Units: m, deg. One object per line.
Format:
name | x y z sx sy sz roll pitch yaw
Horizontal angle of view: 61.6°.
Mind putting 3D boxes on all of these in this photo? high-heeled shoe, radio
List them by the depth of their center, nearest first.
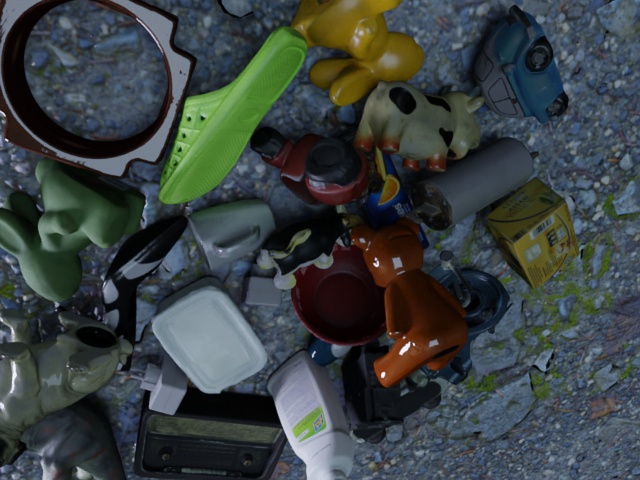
high-heeled shoe | -0.243 0.083 0.743 0.249 0.086 0.145 -36 119 8
radio | -0.175 0.313 0.857 0.229 0.073 0.131 13 108 -18

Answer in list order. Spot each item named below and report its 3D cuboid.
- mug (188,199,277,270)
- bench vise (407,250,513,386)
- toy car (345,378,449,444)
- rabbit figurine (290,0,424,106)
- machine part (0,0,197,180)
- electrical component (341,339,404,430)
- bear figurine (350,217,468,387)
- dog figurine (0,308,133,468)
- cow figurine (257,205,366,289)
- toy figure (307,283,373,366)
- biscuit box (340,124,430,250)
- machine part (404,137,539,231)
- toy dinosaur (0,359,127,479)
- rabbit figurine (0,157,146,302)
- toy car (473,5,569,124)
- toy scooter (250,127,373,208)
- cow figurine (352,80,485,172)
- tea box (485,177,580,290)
mug | -0.112 -0.014 0.722 0.107 0.110 0.080 -25 111 -17
bench vise | 0.199 0.113 0.828 0.224 0.129 0.240 -34 134 -7
toy car | 0.130 0.282 0.930 0.202 0.056 0.073 -33 122 3
rabbit figurine | 0.058 -0.242 0.662 0.173 0.122 0.162 27 108 -41
machine part | -0.260 -0.188 0.619 0.201 0.087 0.201 18 106 -20
electrical component | 0.079 0.227 0.851 0.058 0.134 0.115 4 154 -18
bear figurine | 0.108 0.075 0.719 0.120 0.196 0.131 -13 148 -30
dog figurine | -0.340 0.196 0.665 0.172 0.121 0.190 15 106 -23
cow figurine | -0.002 -0.004 0.742 0.167 0.068 0.098 -28 162 -22
toy figure | 0.047 0.133 0.848 0.154 0.058 0.064 -45 154 6
biscuit box | 0.088 -0.063 0.769 0.063 0.059 0.202 -30 116 -1
machine part | 0.215 -0.080 0.754 0.243 0.079 0.079 -29 118 -23
toy dinosaur | -0.391 0.276 0.773 0.404 0.131 0.192 31 103 -29
rabbit figurine | -0.322 -0.005 0.661 0.159 0.121 0.170 27 101 -15
toy car | 0.264 -0.224 0.731 0.103 0.109 0.161 -22 130 21
toy scooter | 0.001 -0.082 0.698 0.075 0.184 0.135 -57 140 -12
cow figurine | 0.139 -0.155 0.702 0.195 0.086 0.127 10 94 -39
tea box | 0.327 -0.006 0.816 0.098 0.068 0.169 -38 140 5
